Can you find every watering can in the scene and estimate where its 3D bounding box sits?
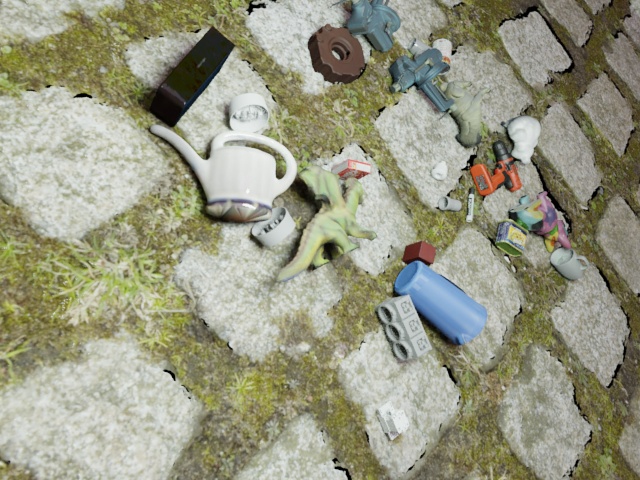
[{"bbox_3d":[-0.224,-0.155,1.199,0.347,0.102,0.228,6,72,-15],"label":"watering can"}]

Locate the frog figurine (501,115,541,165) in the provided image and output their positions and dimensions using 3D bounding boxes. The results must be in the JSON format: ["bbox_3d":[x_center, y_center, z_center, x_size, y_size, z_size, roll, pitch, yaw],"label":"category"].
[{"bbox_3d":[0.715,-0.351,1.798,0.136,0.121,0.163,24,51,-44],"label":"frog figurine"}]

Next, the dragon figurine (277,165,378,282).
[{"bbox_3d":[0.004,-0.064,1.265,0.414,0.121,0.243,-20,87,-50],"label":"dragon figurine"}]
